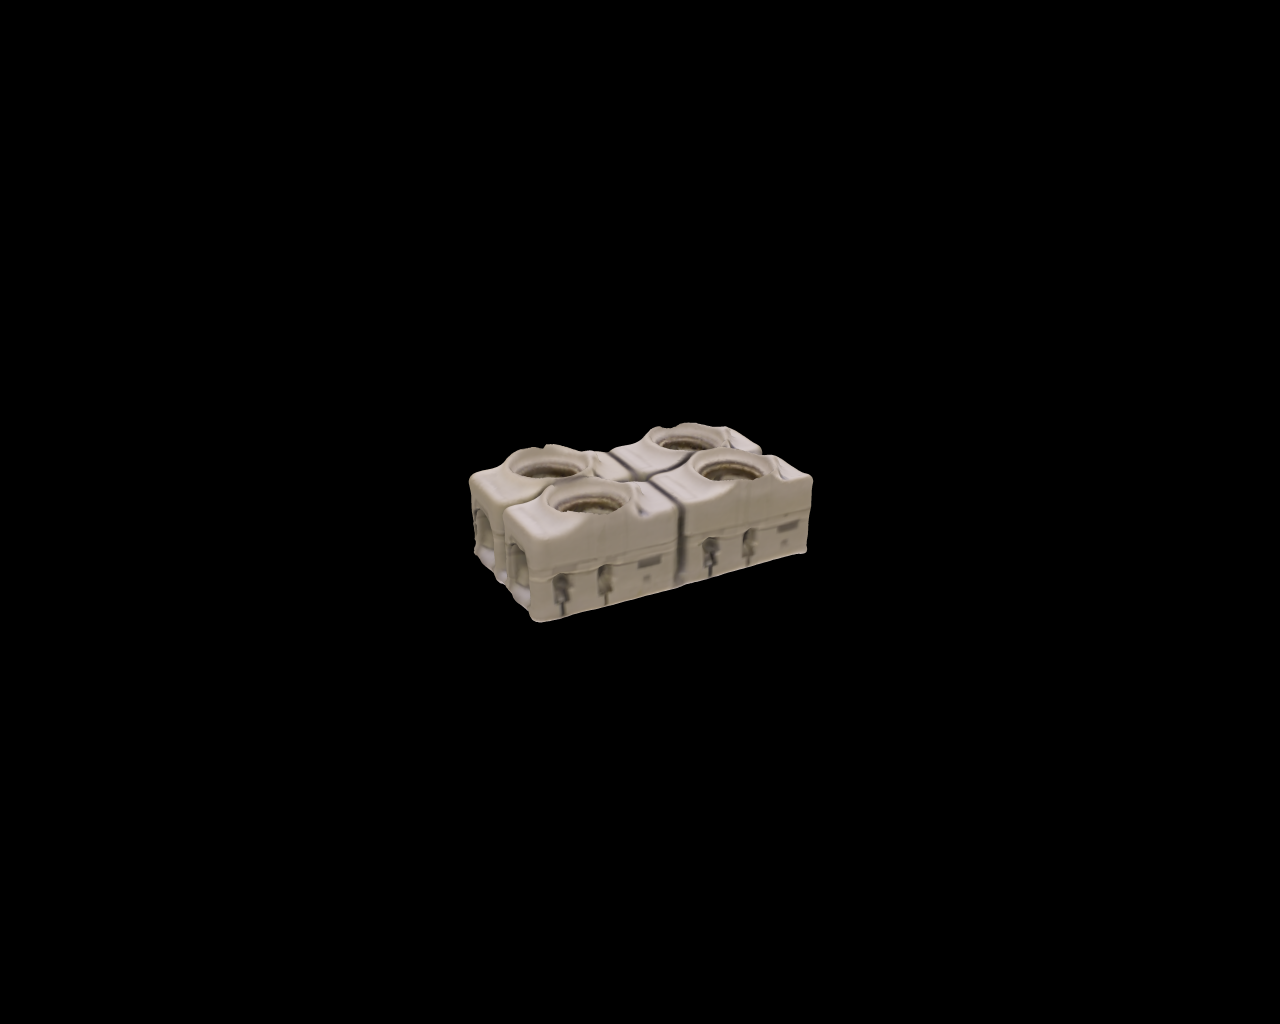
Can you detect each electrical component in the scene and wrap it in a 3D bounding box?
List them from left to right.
[{"bbox_3d":[0.001,-0.003,0.650,0.186,0.060,0.105,-12,28,-25],"label":"electrical component"}]
